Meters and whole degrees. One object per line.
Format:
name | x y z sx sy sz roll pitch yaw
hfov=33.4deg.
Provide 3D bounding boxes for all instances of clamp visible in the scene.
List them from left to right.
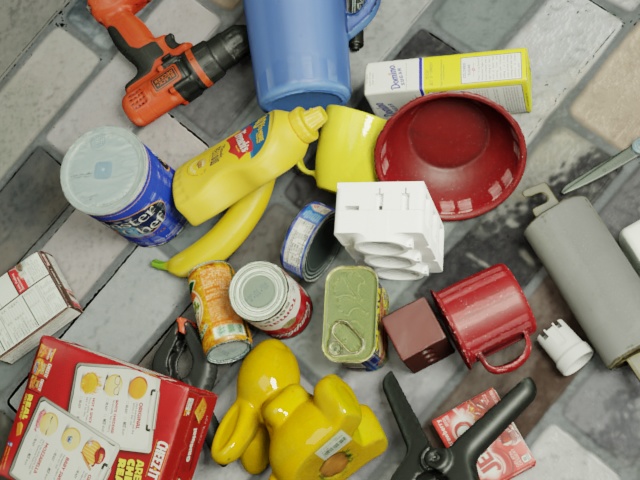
clamp | -0.144 0.174 1.186 0.120 0.039 0.171 6 80 16
clamp | 0.128 0.217 1.049 0.165 0.036 0.210 -8 50 24

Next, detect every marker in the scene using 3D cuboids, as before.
marker | 0.046 -0.282 1.274 0.020 0.020 0.121 -1 74 15

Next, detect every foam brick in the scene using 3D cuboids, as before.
foam brick | 0.104 0.100 1.120 0.053 0.078 0.051 -28 68 6

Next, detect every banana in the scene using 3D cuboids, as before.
banana | -0.110 -0.020 1.233 0.198 0.037 0.070 -44 68 0

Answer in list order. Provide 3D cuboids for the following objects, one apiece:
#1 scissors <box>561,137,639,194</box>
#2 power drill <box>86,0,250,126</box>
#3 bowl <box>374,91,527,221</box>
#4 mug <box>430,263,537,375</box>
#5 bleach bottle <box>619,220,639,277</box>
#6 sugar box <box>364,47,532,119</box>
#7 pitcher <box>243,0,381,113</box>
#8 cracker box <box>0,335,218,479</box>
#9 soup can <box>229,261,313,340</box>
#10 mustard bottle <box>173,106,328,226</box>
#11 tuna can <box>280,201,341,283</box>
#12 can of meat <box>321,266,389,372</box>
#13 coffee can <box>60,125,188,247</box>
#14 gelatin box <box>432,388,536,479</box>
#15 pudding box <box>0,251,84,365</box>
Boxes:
scissors | 0.347 -0.120 1.149 0.202 0.016 0.096 -16 69 10
power drill | -0.190 -0.255 1.310 0.184 0.057 0.188 -32 69 5
bowl | 0.139 -0.100 1.150 0.162 0.162 0.055 -10 34 12
mug | 0.175 0.084 1.096 0.081 0.093 0.117 -26 52 1
bleach bottle | 0.436 -0.023 1.074 0.251 0.068 0.102 -27 70 4
sugar box | 0.143 -0.168 1.177 0.176 0.093 0.048 -1 74 14
pitcher | -0.017 -0.270 1.234 0.149 0.144 0.243 -22 69 50
cracker box | -0.232 0.212 1.158 0.214 0.072 0.164 14 85 30
soup can | -0.053 0.066 1.158 0.068 0.102 0.068 -4 74 13
mustard bottle | -0.074 -0.094 1.188 0.192 0.058 0.096 -29 30 20
tuna can | -0.008 0.001 1.174 0.034 0.086 0.086 26 83 22
can of meat | 0.041 0.087 1.137 0.057 0.084 0.102 -1 74 14
coffee can | -0.218 -0.058 1.217 0.103 0.140 0.103 -4 74 14
gelatin box | 0.169 0.208 1.097 0.073 0.030 0.089 -30 69 6
pudding box | -0.351 0.080 1.270 0.113 0.039 0.090 -36 70 5
